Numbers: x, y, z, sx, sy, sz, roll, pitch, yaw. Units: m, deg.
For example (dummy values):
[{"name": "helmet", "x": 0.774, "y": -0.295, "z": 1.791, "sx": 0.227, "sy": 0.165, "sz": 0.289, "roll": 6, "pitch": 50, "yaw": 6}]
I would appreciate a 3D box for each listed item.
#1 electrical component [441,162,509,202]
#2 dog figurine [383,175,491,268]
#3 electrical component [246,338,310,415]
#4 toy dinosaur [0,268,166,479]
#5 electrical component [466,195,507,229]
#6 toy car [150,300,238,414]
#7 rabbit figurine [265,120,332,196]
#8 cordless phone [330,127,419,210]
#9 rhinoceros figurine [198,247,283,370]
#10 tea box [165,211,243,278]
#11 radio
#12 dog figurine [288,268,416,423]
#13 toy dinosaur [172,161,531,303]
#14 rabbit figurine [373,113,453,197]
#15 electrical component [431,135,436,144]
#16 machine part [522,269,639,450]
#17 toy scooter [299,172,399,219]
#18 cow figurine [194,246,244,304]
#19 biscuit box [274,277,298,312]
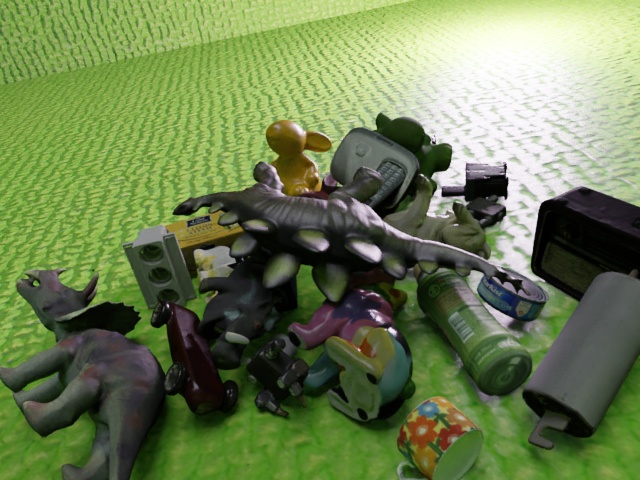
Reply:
[{"name": "electrical component", "x": 0.284, "y": -0.107, "z": 0.990, "sx": 0.119, "sy": 0.047, "sz": 0.075, "roll": 3, "pitch": 35, "yaw": 17}, {"name": "dog figurine", "x": 0.139, "y": 0.024, "z": 0.814, "sx": 0.172, "sy": 0.121, "sz": 0.190, "roll": 40, "pitch": 84, "yaw": 26}, {"name": "electrical component", "x": -0.049, "y": 0.163, "z": 0.628, "sx": 0.102, "sy": 0.078, "sz": 0.045, "roll": -41, "pitch": 8, "yaw": 48}, {"name": "toy dinosaur", "x": -0.267, "y": 0.174, "z": 0.670, "sx": 0.405, "sy": 0.131, "sz": 0.192, "roll": 28, "pitch": 49, "yaw": 36}, {"name": "electrical component", "x": 0.287, "y": -0.049, "z": 0.922, "sx": 0.094, "sy": 0.021, "sz": 0.063, "roll": -30, "pitch": 38, "yaw": -29}, {"name": "toy car", "x": -0.170, "y": 0.149, "z": 0.699, "sx": 0.053, "sy": 0.089, "sz": 0.202, "roll": -56, "pitch": 35, "yaw": 10}, {"name": "rabbit figurine", "x": -0.047, "y": -0.158, "z": 1.051, "sx": 0.122, "sy": 0.173, "sz": 0.162, "roll": 15, "pitch": 45, "yaw": 41}, {"name": "cordless phone", "x": 0.057, "y": -0.090, "z": 0.871, "sx": 0.147, "sy": 0.088, "sz": 0.184, "roll": 34, "pitch": 58, "yaw": 25}, {"name": "rhinoceros figurine", "x": -0.099, "y": 0.083, "z": 0.709, "sx": 0.112, "sy": 0.073, "sz": 0.190, "roll": 17, "pitch": 47, "yaw": 8}, {"name": "tea box", "x": -0.201, "y": 0.006, "z": 0.939, "sx": 0.170, "sy": 0.068, "sz": 0.098, "roll": -18, "pitch": 34, "yaw": -9}, {"name": "radio", "x": 0.383, "y": 0.028, "z": 0.676, "sx": 0.073, "sy": 0.130, "sz": 0.230, "roll": -23, "pitch": 35, "yaw": -22}, {"name": "dog figurine", "x": 0.071, "y": 0.104, "z": 0.679, "sx": 0.192, "sy": 0.108, "sz": 0.219, "roll": 17, "pitch": 39, "yaw": 37}, {"name": "toy dinosaur", "x": 0.019, "y": -0.007, "z": 0.692, "sx": 0.472, "sy": 0.104, "sz": 0.199, "roll": 6, "pitch": 35, "yaw": 12}, {"name": "rabbit figurine", "x": 0.154, "y": -0.170, "z": 0.959, "sx": 0.159, "sy": 0.170, "sz": 0.121, "roll": 35, "pitch": 81, "yaw": 25}, {"name": "electrical component", "x": 0.171, "y": -0.170, "z": 1.109, "sx": 0.134, "sy": 0.058, "sz": 0.115, "roll": 2, "pitch": 33, "yaw": 19}, {"name": "machine part", "x": 0.292, "y": 0.119, "z": 0.574, "sx": 0.079, "sy": 0.079, "sz": 0.243, "roll": 24, "pitch": 65, "yaw": 42}, {"name": "toy scooter", "x": 0.051, "y": -0.083, "z": 0.988, "sx": 0.184, "sy": 0.075, "sz": 0.135, "roll": 1, "pitch": 29, "yaw": 5}, {"name": "cow figurine", "x": -0.138, "y": 0.067, "z": 0.833, "sx": 0.098, "sy": 0.068, "sz": 0.167, "roll": -13, "pitch": 33, "yaw": -16}, {"name": "biscuit box", "x": -0.073, "y": 0.031, "z": 0.868, "sx": 0.059, "sy": 0.062, "sz": 0.203, "roll": -11, "pitch": 33, "yaw": 3}]
